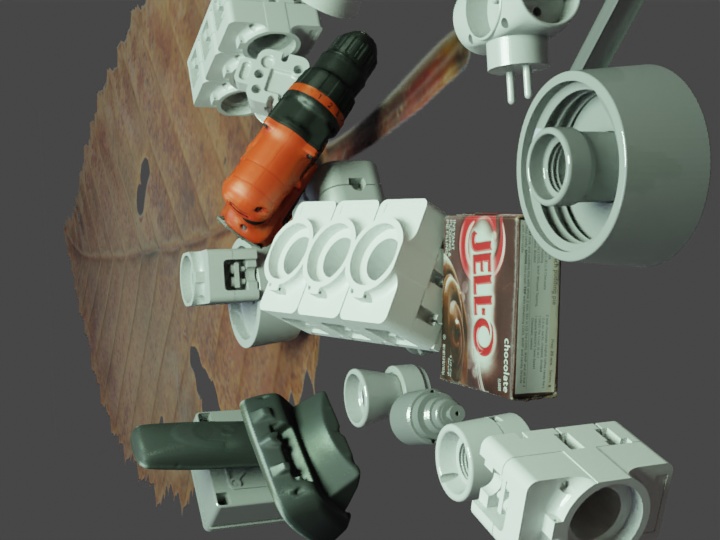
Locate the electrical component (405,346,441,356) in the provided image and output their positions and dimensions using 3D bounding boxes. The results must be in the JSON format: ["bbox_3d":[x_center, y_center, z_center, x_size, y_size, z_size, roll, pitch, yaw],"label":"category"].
[{"bbox_3d":[0.039,0.028,0.793,0.078,0.040,0.040,-121,36,-48],"label":"electrical component"}]

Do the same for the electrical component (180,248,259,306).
[{"bbox_3d":[-0.137,0.008,1.022,0.089,0.056,0.050,170,97,-66],"label":"electrical component"}]

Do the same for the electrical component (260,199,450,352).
[{"bbox_3d":[0.000,0.000,0.768,0.150,0.062,0.089,3,69,52],"label":"electrical component"}]

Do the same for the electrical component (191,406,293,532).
[{"bbox_3d":[-0.108,0.196,1.068,0.056,0.109,0.108,117,143,-45],"label":"electrical component"}]

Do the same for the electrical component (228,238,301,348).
[{"bbox_3d":[-0.087,0.021,1.058,0.108,0.060,0.108,178,90,-67],"label":"electrical component"}]

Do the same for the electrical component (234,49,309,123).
[{"bbox_3d":[-0.074,-0.165,0.998,0.057,0.078,0.058,88,-162,-73],"label":"electrical component"}]

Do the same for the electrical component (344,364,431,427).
[{"bbox_3d":[0.021,0.096,0.823,0.045,0.055,0.045,177,90,-67],"label":"electrical component"}]

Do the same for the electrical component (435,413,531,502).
[{"bbox_3d":[0.081,0.122,0.697,0.055,0.047,0.055,177,90,-67],"label":"electrical component"}]

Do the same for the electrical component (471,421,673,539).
[{"bbox_3d":[0.114,0.118,0.567,0.056,0.089,0.050,-138,50,-59],"label":"electrical component"}]

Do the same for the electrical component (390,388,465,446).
[{"bbox_3d":[0.052,0.105,0.771,0.078,0.040,0.040,155,110,-65],"label":"electrical component"}]

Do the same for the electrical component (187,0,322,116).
[{"bbox_3d":[-0.104,-0.213,1.037,0.150,0.089,0.061,133,130,-59],"label":"electrical component"}]

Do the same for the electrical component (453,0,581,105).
[{"bbox_3d":[0.093,-0.140,0.644,0.077,0.044,0.079,175,92,-67],"label":"electrical component"}]

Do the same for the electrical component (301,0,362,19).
[{"bbox_3d":[-0.037,-0.253,0.874,0.064,0.099,0.099,-63,36,38],"label":"electrical component"}]

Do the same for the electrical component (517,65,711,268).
[{"bbox_3d":[0.123,-0.054,0.563,0.108,0.060,0.108,178,90,-67],"label":"electrical component"}]

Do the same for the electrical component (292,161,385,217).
[{"bbox_3d":[-0.016,-0.041,0.897,0.095,0.054,0.059,126,136,-56],"label":"electrical component"}]
